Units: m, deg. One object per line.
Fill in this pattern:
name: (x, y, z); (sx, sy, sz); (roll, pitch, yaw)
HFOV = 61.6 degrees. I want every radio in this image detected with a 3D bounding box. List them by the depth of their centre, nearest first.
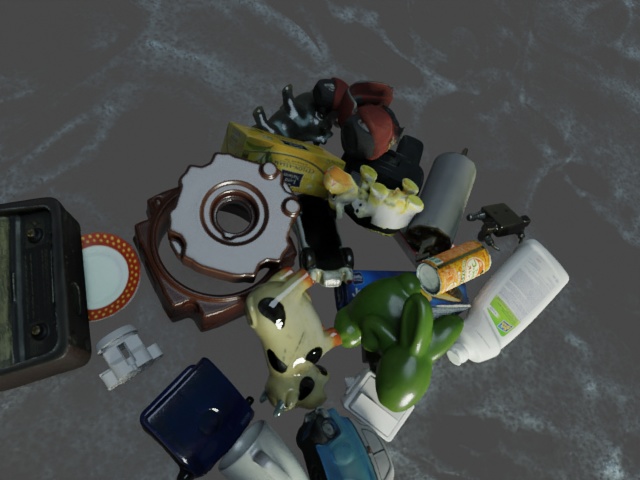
radio: (-0.377, 0.064, 0.688); (0.131, 0.073, 0.229); (-12, 70, -5)

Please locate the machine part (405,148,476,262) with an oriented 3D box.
machine part: (0.200, -0.061, 0.882); (0.079, 0.079, 0.243); (27, 60, -2)

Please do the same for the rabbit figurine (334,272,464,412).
rabbit figurine: (0.113, 0.137, 0.705); (0.121, 0.159, 0.170); (27, 34, -26)

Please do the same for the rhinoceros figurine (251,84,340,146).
rhinoceros figurine: (-0.032, -0.204, 0.922); (0.190, 0.073, 0.112); (-35, 77, -26)

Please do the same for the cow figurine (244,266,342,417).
cow figurine: (-0.041, 0.145, 0.718); (0.127, 0.086, 0.194); (-30, 110, -21)

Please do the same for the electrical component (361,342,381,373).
electrical component: (0.095, 0.165, 0.812); (0.063, 0.021, 0.094); (4, 64, -14)

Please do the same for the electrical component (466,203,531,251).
electrical component: (0.319, -0.024, 0.953); (0.102, 0.045, 0.078); (-15, 42, -24)

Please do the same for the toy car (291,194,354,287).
toy car: (-0.002, -0.002, 0.814); (0.073, 0.056, 0.202); (0, 42, -15)

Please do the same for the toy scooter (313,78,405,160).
toy scooter: (0.081, -0.206, 0.877); (0.135, 0.075, 0.184); (-13, 55, -25)

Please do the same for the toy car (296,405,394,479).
toy car: (0.039, 0.291, 0.694); (0.103, 0.109, 0.162); (-8, 63, -25)

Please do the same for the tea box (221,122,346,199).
tea box: (-0.059, -0.122, 0.831); (0.169, 0.068, 0.098); (11, 17, -32)

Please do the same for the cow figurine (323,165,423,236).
cow figurine: (0.067, -0.058, 0.821); (0.167, 0.098, 0.068); (13, 42, -25)

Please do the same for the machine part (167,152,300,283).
machine part: (-0.114, -0.030, 0.712); (0.179, 0.056, 0.179); (2, 78, -10)

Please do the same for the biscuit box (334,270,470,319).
biscuit box: (0.126, 0.086, 0.835); (0.203, 0.062, 0.059); (2, 64, -15)

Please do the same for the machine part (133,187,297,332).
machine part: (-0.151, 0.013, 0.781); (0.201, 0.087, 0.201); (-22, 73, -25)

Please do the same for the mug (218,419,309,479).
mug: (-0.057, 0.289, 0.669); (0.107, 0.109, 0.081); (46, 59, -6)

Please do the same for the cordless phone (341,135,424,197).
cordless phone: (0.116, -0.141, 0.941); (0.147, 0.088, 0.184); (24, 50, -3)

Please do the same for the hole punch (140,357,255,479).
hole punch: (-0.153, 0.223, 0.681); (0.116, 0.092, 0.142); (42, 59, 2)
